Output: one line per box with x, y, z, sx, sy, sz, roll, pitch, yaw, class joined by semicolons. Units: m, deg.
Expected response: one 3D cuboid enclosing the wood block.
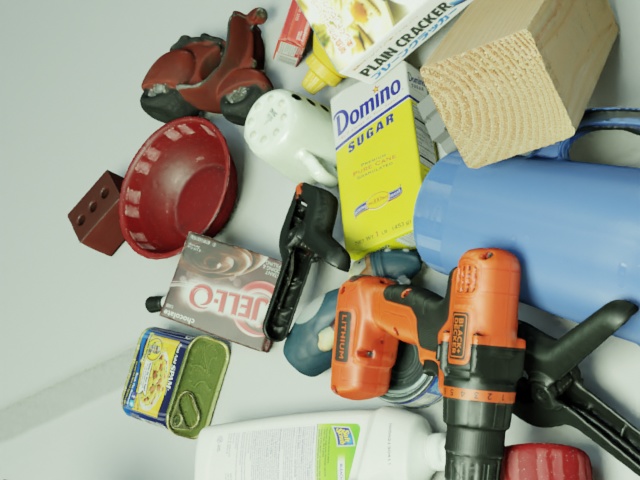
0.165;-0.151;0.848;0.091;0.090;0.205;-17;22;33;wood block

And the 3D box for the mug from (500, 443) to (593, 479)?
0.157;0.204;0.800;0.117;0.093;0.081;-40;42;54;mug

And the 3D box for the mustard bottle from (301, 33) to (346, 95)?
0.049;-0.222;1.062;0.192;0.058;0.096;-47;52;14;mustard bottle

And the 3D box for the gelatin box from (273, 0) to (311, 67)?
-0.021;-0.226;1.107;0.089;0.030;0.073;150;139;-82;gelatin box

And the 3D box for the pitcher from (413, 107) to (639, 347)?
0.195;-0.012;0.821;0.243;0.145;0.149;17;56;44;pitcher

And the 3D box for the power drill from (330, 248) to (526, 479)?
0.081;0.098;0.830;0.188;0.057;0.184;0;81;57;power drill

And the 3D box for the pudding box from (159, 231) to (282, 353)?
-0.090;0.052;1.051;0.113;0.039;0.090;18;83;13;pudding box

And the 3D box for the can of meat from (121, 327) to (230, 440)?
-0.149;0.142;1.082;0.084;0.057;0.102;8;77;42;can of meat

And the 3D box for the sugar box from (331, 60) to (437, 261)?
0.062;-0.073;1.003;0.093;0.048;0.176;-24;61;32;sugar box

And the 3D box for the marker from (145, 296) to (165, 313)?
-0.140;0.064;1.129;0.121;0.020;0.020;-8;68;36;marker

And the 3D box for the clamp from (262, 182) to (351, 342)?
-0.006;0.001;0.983;0.120;0.039;0.171;-37;35;38;clamp

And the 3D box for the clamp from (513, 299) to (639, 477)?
0.185;0.115;0.805;0.036;0.164;0.210;-34;15;-27;clamp

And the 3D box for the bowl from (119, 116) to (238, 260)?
-0.142;-0.049;1.150;0.162;0.055;0.162;-15;64;34;bowl

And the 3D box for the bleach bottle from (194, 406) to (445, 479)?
0.005;0.201;0.934;0.251;0.068;0.102;-11;71;32;bleach bottle

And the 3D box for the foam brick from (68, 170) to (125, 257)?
-0.242;-0.031;1.226;0.078;0.051;0.053;-46;50;15;foam brick

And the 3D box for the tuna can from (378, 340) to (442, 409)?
0.077;0.102;0.929;0.086;0.033;0.086;-13;68;36;tuna can
